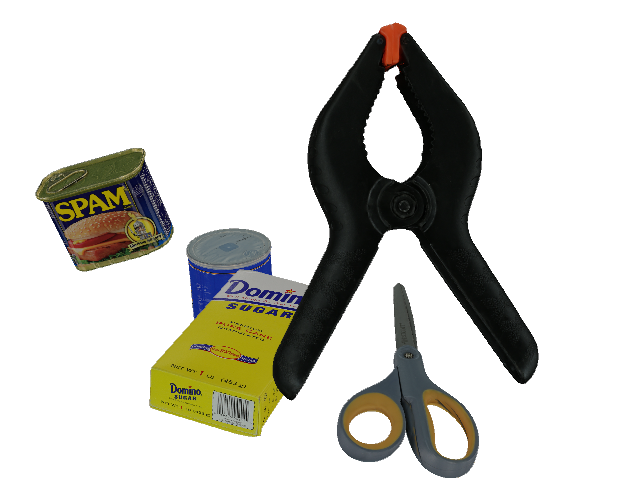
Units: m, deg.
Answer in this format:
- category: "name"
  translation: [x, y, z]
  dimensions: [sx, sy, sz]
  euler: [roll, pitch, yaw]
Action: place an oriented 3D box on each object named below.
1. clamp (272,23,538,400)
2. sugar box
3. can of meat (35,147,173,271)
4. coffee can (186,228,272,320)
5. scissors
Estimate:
- category: "clamp"
  translation: [0.026, -0.008, 0.482]
  dimensions: [0.120, 0.171, 0.039]
  euler: [-12, -2, -12]
- category: "sugar box"
  translation: [-0.060, 0.086, 0.880]
  dimensions: [0.093, 0.048, 0.176]
  euler: [14, 31, 13]
- category: "can of meat"
  translation: [-0.194, -0.027, 0.973]
  dimensions: [0.102, 0.084, 0.057]
  euler: [-14, 29, 9]
- category: "coffee can"
  translation: [-0.108, 0.069, 1.317]
  dimensions: [0.103, 0.140, 0.103]
  euler: [-2, 25, 1]
- category: "scissors"
  translation: [0.042, 0.087, 0.715]
  dimensions: [0.096, 0.016, 0.202]
  euler: [-4, 31, -15]
